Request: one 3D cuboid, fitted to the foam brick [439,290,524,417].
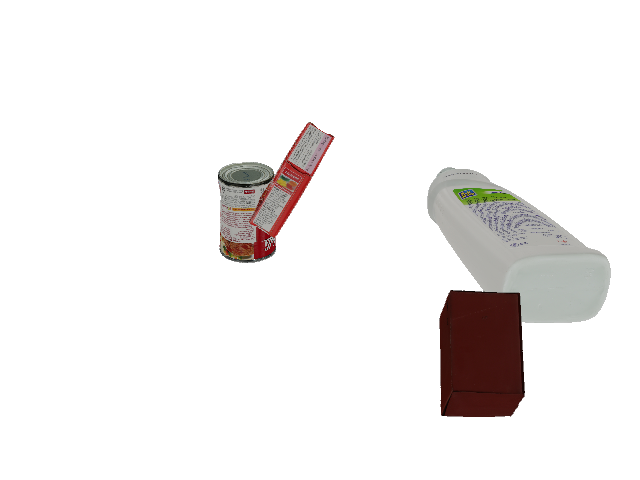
[{"bbox_3d":[0.113,0.080,0.753,0.051,0.078,0.053,3,-27,-1],"label":"foam brick"}]

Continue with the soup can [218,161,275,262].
[{"bbox_3d":[-0.087,-0.034,1.263,0.068,0.102,0.068,0,28,0],"label":"soup can"}]

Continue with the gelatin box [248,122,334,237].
[{"bbox_3d":[-0.026,-0.055,0.943,0.030,0.073,0.089,31,32,-4],"label":"gelatin box"}]

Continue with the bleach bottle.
[{"bbox_3d":[0.169,-0.011,1.004,0.102,0.068,0.251,0,25,-14],"label":"bleach bottle"}]
